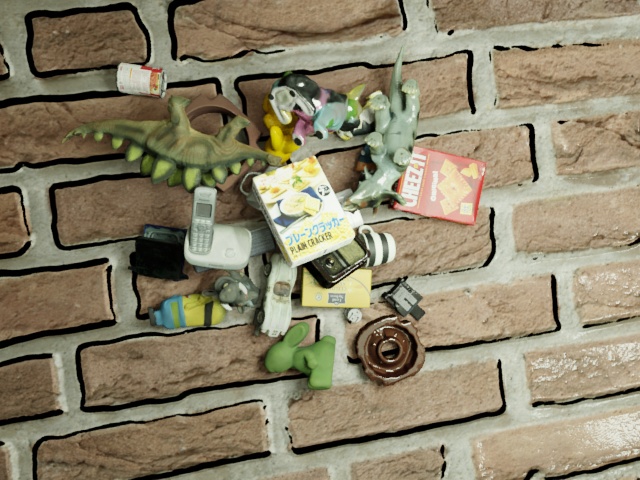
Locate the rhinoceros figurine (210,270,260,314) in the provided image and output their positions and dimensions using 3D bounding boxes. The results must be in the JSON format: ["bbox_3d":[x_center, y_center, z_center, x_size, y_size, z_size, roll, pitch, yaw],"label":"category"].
[{"bbox_3d":[-0.194,0.122,1.244,0.073,0.190,0.112,-44,78,0],"label":"rhinoceros figurine"}]

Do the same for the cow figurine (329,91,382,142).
[{"bbox_3d":[0.096,-0.288,1.322,0.167,0.068,0.098,-32,100,-5],"label":"cow figurine"}]

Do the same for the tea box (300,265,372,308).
[{"bbox_3d":[0.037,0.114,1.328,0.170,0.068,0.098,1,91,-8],"label":"tea box"}]

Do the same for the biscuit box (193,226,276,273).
[{"bbox_3d":[-0.211,0.022,1.298,0.203,0.059,0.062,-17,95,-7],"label":"biscuit box"}]

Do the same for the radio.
[{"bbox_3d":[-0.003,-0.004,1.276,0.131,0.073,0.230,-37,78,-19],"label":"radio"}]

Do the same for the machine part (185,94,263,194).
[{"bbox_3d":[-0.252,-0.225,1.272,0.201,0.087,0.201,43,87,-8],"label":"machine part"}]

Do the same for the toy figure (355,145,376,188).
[{"bbox_3d":[0.118,-0.158,1.332,0.058,0.064,0.154,-5,89,28],"label":"toy figure"}]

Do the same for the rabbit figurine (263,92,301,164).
[{"bbox_3d":[-0.081,-0.254,1.273,0.122,0.162,0.173,14,108,-19],"label":"rabbit figurine"}]

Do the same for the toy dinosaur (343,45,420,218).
[{"bbox_3d":[0.172,-0.235,1.255,0.131,0.192,0.405,14,70,12],"label":"toy dinosaur"}]

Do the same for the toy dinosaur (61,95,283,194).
[{"bbox_3d":[-0.314,-0.212,1.173,0.472,0.105,0.198,15,94,-3],"label":"toy dinosaur"}]

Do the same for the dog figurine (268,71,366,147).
[{"bbox_3d":[0.010,-0.308,1.191,0.219,0.108,0.191,-47,111,-39],"label":"dog figurine"}]

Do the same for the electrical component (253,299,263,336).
[{"bbox_3d":[-0.132,0.195,1.333,0.063,0.021,0.094,15,90,-8],"label":"electrical component"}]

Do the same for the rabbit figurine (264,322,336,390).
[{"bbox_3d":[-0.050,0.281,1.300,0.170,0.121,0.159,6,86,1],"label":"rabbit figurine"}]

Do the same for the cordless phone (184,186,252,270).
[{"bbox_3d":[-0.221,-0.030,1.190,0.147,0.089,0.184,7,114,-7],"label":"cordless phone"}]

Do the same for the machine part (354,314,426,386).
[{"bbox_3d":[0.174,0.275,1.356,0.179,0.056,0.179,0,92,-6],"label":"machine part"}]

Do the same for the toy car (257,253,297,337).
[{"bbox_3d":[-0.101,0.132,1.293,0.073,0.056,0.201,15,76,-36],"label":"toy car"}]

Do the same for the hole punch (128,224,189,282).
[{"bbox_3d":[-0.375,0.028,1.276,0.142,0.092,0.115,8,121,-10],"label":"hole punch"}]

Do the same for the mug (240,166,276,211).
[{"bbox_3d":[-0.132,-0.129,1.298,0.109,0.081,0.107,26,78,-4],"label":"mug"}]

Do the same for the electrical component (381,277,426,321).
[{"bbox_3d":[0.221,0.159,1.362,0.075,0.048,0.119,-43,95,-3],"label":"electrical component"}]

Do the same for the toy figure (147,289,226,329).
[{"bbox_3d":[-0.315,0.171,1.282,0.180,0.082,0.089,-13,112,-13],"label":"toy figure"}]
